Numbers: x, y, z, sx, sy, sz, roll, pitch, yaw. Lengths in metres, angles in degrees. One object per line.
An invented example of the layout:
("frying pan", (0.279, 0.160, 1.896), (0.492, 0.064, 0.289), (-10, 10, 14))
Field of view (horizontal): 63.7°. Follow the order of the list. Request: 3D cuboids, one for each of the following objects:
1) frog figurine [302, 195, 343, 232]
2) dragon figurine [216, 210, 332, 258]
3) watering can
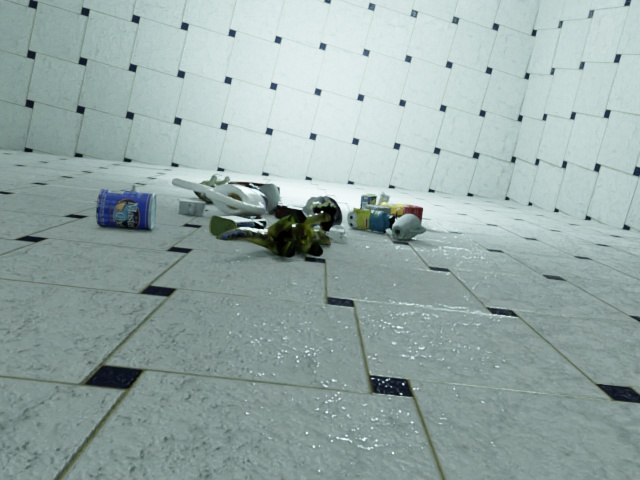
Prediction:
("frog figurine", (0.005, -0.089, 1.760), (0.137, 0.123, 0.159), (39, -6, -11))
("dragon figurine", (-0.123, -0.007, 1.367), (0.410, 0.123, 0.241), (2, -6, -34))
("watering can", (-0.325, -0.151, 1.793), (0.349, 0.103, 0.224), (21, 6, 21))
